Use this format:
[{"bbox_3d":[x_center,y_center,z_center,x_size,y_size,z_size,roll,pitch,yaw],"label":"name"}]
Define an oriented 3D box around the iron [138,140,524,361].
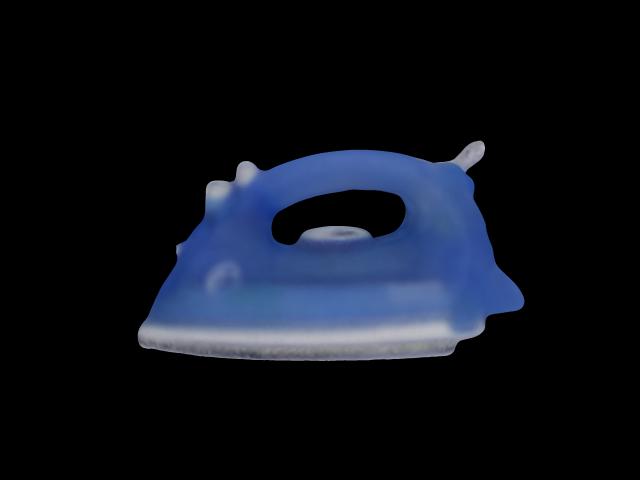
[{"bbox_3d":[0.004,0.001,0.400,0.258,0.141,0.118,-1,7,-9],"label":"iron"}]
